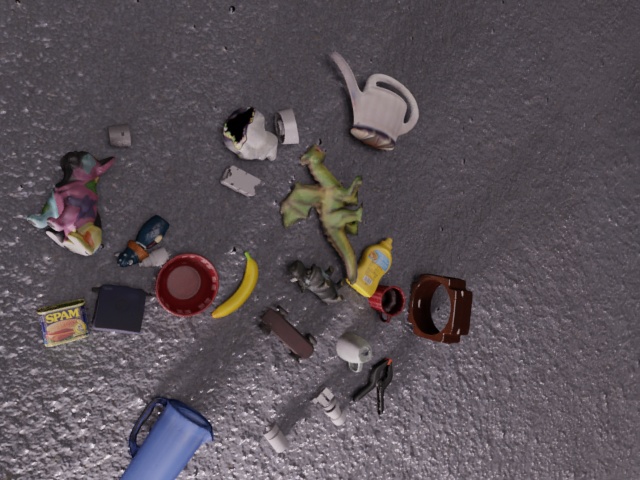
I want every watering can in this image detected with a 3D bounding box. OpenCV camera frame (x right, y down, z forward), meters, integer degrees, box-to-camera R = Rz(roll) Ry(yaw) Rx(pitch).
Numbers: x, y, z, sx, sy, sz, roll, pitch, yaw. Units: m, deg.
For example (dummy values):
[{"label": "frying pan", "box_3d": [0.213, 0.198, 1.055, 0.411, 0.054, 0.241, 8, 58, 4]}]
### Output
[{"label": "watering can", "box_3d": [0.151, -0.403, 1.550, 0.345, 0.104, 0.226, 20, 82, -26]}]

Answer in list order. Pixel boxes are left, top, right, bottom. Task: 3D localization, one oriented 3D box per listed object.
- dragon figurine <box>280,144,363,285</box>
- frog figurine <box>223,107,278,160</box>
[{"label": "dragon figurine", "box_3d": [0.005, -0.075, 1.498, 0.243, 0.122, 0.411, 3, 87, -10]}, {"label": "frog figurine", "box_3d": [-0.182, -0.282, 1.400, 0.158, 0.122, 0.139, 24, 69, -62]}]
